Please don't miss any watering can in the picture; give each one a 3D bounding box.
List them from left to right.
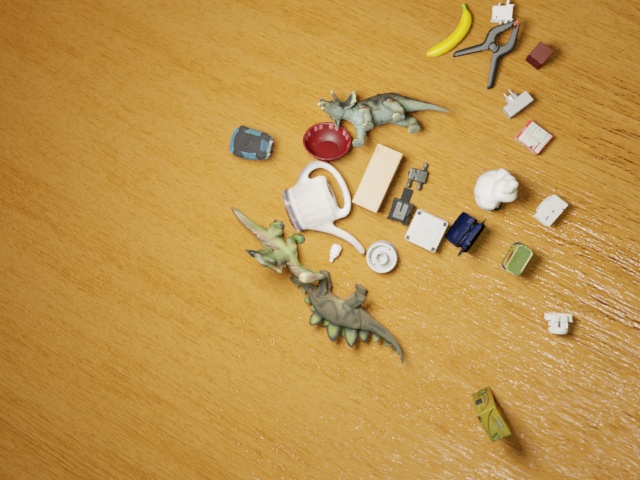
[{"bbox_3d":[0.005,-0.087,1.726,0.223,0.105,0.347,-20,93,12],"label":"watering can"}]

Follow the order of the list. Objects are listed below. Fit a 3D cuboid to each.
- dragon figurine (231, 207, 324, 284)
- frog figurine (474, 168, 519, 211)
[{"bbox_3d":[-0.165,0.021,1.697,0.411,0.245,0.121,31,104,6],"label":"dragon figurine"},{"bbox_3d":[0.541,-0.154,1.587,0.123,0.160,0.136,37,100,8],"label":"frog figurine"}]
